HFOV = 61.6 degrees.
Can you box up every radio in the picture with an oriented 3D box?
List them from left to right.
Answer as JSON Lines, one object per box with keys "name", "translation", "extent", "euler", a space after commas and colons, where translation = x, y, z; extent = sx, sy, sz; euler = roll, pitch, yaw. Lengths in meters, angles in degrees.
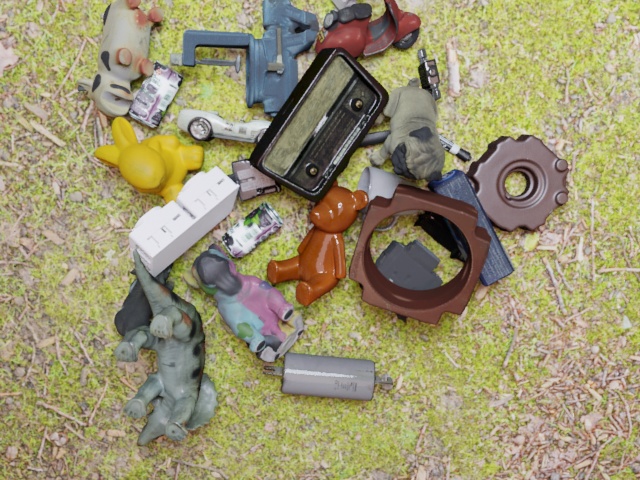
{"name": "radio", "translation": [0.000, -0.183, 0.878], "extent": [0.131, 0.073, 0.229], "euler": [33, 94, -27]}

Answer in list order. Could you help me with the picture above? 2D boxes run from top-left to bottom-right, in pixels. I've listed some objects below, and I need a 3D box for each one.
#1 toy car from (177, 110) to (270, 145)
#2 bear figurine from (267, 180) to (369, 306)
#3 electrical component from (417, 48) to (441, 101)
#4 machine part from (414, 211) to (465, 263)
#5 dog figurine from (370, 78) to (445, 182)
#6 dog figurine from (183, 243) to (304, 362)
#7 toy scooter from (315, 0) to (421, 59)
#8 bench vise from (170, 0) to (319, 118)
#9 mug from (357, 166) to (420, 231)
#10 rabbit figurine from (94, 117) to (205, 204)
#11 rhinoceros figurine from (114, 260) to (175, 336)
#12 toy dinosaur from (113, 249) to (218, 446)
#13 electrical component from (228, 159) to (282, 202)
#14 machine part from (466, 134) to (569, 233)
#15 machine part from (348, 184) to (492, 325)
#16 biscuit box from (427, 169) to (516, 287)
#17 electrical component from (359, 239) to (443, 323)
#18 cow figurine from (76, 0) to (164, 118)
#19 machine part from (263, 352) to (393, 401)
{"name": "toy car", "translation": [-0.145, -0.189, 0.931], "extent": [0.202, 0.073, 0.056], "euler": [9, 99, -2]}
{"name": "bear figurine", "translation": [0.001, -0.004, 0.923], "extent": [0.120, 0.132, 0.195], "euler": [34, 123, 34]}
{"name": "electrical component", "translation": [0.188, -0.285, 0.925], "extent": [0.021, 0.063, 0.094], "euler": [-14, 98, 1]}
{"name": "machine part", "translation": [0.242, -0.012, 0.982], "extent": [0.139, 0.039, 0.084], "euler": [30, 104, -6]}
{"name": "dog figurine", "translation": [0.155, -0.180, 0.852], "extent": [0.121, 0.191, 0.172], "euler": [-4, 98, -7]}
{"name": "dog figurine", "translation": [-0.143, 0.105, 0.965], "extent": [0.219, 0.191, 0.108], "euler": [39, 78, 23]}
{"name": "toy scooter", "translation": [0.078, -0.356, 0.877], "extent": [0.184, 0.135, 0.075], "euler": [-14, 68, 0]}
{"name": "bench vise", "translation": [-0.124, -0.316, 0.887], "extent": [0.241, 0.129, 0.223], "euler": [-1, 105, -11]}
{"name": "mug", "translation": [0.123, -0.068, 0.951], "extent": [0.107, 0.081, 0.109], "euler": [8, 97, -10]}
{"name": "rabbit figurine", "translation": [-0.282, -0.132, 0.890], "extent": [0.162, 0.173, 0.122], "euler": [36, 101, -10]}
{"name": "rhinoceros figurine", "translation": [-0.307, 0.079, 0.950], "extent": [0.073, 0.112, 0.190], "euler": [22, 80, 0]}
{"name": "toy dinosaur", "translation": [-0.250, 0.190, 0.922], "extent": [0.131, 0.192, 0.404], "euler": [7, 105, 6]}
{"name": "electrical component", "translation": [-0.133, -0.109, 0.957], "extent": [0.119, 0.048, 0.074], "euler": [-9, 100, 0]}
{"name": "machine part", "translation": [0.352, -0.100, 0.960], "extent": [0.179, 0.056, 0.179], "euler": [0, 98, 1]}
{"name": "machine part", "translation": [0.160, 0.022, 0.883], "extent": [0.201, 0.087, 0.201], "euler": [18, 112, 6]}
{"name": "biscuit box", "translation": [0.260, -0.023, 0.931], "extent": [0.063, 0.059, 0.202], "euler": [-29, 101, 3]}
{"name": "electrical component", "translation": [0.154, 0.066, 0.983], "extent": [0.115, 0.058, 0.134], "euler": [37, 97, -8]}
{"name": "cow figurine", "translation": [-0.339, -0.301, 0.899], "extent": [0.127, 0.085, 0.194], "euler": [5, 85, 39]}
{"name": "machine part", "translation": [0.015, 0.254, 0.999], "extent": [0.243, 0.079, 0.079], "euler": [7, 99, -1]}
